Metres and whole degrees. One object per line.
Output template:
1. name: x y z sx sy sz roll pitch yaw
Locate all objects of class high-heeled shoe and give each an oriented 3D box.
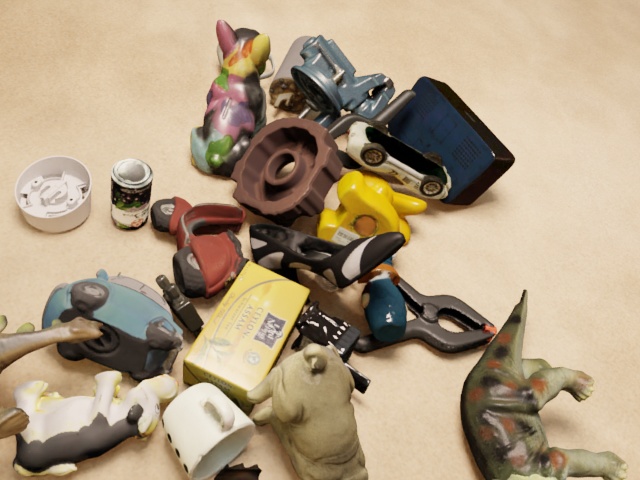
1. high-heeled shoe: -0.001 -0.002 0.714 0.086 0.249 0.145 -29 86 -46

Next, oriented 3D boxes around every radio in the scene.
1. radio: 0.229 -0.177 0.979 0.073 0.131 0.230 2 47 -42

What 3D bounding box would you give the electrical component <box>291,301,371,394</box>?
1. electrical component: 0.022 0.142 0.698 0.119 0.074 0.048 31 51 18

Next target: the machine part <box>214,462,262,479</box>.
1. machine part: -0.077 0.306 0.562 0.084 0.039 0.139 -9 56 -12

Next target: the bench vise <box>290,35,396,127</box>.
1. bench vise: 0.009 -0.227 0.958 0.240 0.223 0.129 -45 32 -5

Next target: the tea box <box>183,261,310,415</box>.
1. tea box: -0.091 0.121 0.689 0.098 0.068 0.170 23 48 4

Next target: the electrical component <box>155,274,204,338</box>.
1. electrical component: -0.178 0.088 0.692 0.021 0.093 0.063 -37 32 -20

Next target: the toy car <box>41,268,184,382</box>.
1. toy car: -0.238 0.093 0.650 0.162 0.109 0.103 23 31 -9

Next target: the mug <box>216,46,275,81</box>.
1. mug: -0.142 -0.330 1.044 0.109 0.080 0.107 -1 64 -22

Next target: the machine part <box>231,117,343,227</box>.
1. machine part: -0.051 -0.105 0.827 0.179 0.056 0.179 -13 60 24

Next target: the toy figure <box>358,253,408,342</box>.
1. toy figure: 0.084 0.067 0.753 0.064 0.058 0.154 41 29 -36

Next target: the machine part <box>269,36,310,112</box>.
1. machine part: -0.042 -0.333 1.070 0.079 0.079 0.243 19 48 -1

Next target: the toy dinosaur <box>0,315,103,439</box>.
1. toy dinosaur: -0.452 0.158 0.513 0.471 0.104 0.199 -20 40 -20

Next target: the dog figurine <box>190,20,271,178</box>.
1. dog figurine: -0.140 -0.233 0.868 0.108 0.219 0.191 18 48 3

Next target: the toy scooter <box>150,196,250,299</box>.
1. toy scooter: -0.154 0.000 0.768 0.135 0.075 0.184 -11 52 -29

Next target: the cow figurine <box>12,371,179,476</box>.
1. cow figurine: -0.238 0.197 0.583 0.167 0.068 0.098 -4 58 -15

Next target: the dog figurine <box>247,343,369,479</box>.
1. dog figurine: 0.016 0.225 0.573 0.121 0.172 0.191 -23 53 -18

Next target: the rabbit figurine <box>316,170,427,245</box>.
1. rabbit figurine: 0.086 -0.059 0.864 0.162 0.121 0.173 17 30 -6

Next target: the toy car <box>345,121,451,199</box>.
1. toy car: 0.133 -0.130 0.887 0.201 0.056 0.073 25 48 -19

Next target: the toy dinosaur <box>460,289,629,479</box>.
1. toy dinosaur: 0.244 0.233 0.670 0.192 0.131 0.405 4 45 -14
